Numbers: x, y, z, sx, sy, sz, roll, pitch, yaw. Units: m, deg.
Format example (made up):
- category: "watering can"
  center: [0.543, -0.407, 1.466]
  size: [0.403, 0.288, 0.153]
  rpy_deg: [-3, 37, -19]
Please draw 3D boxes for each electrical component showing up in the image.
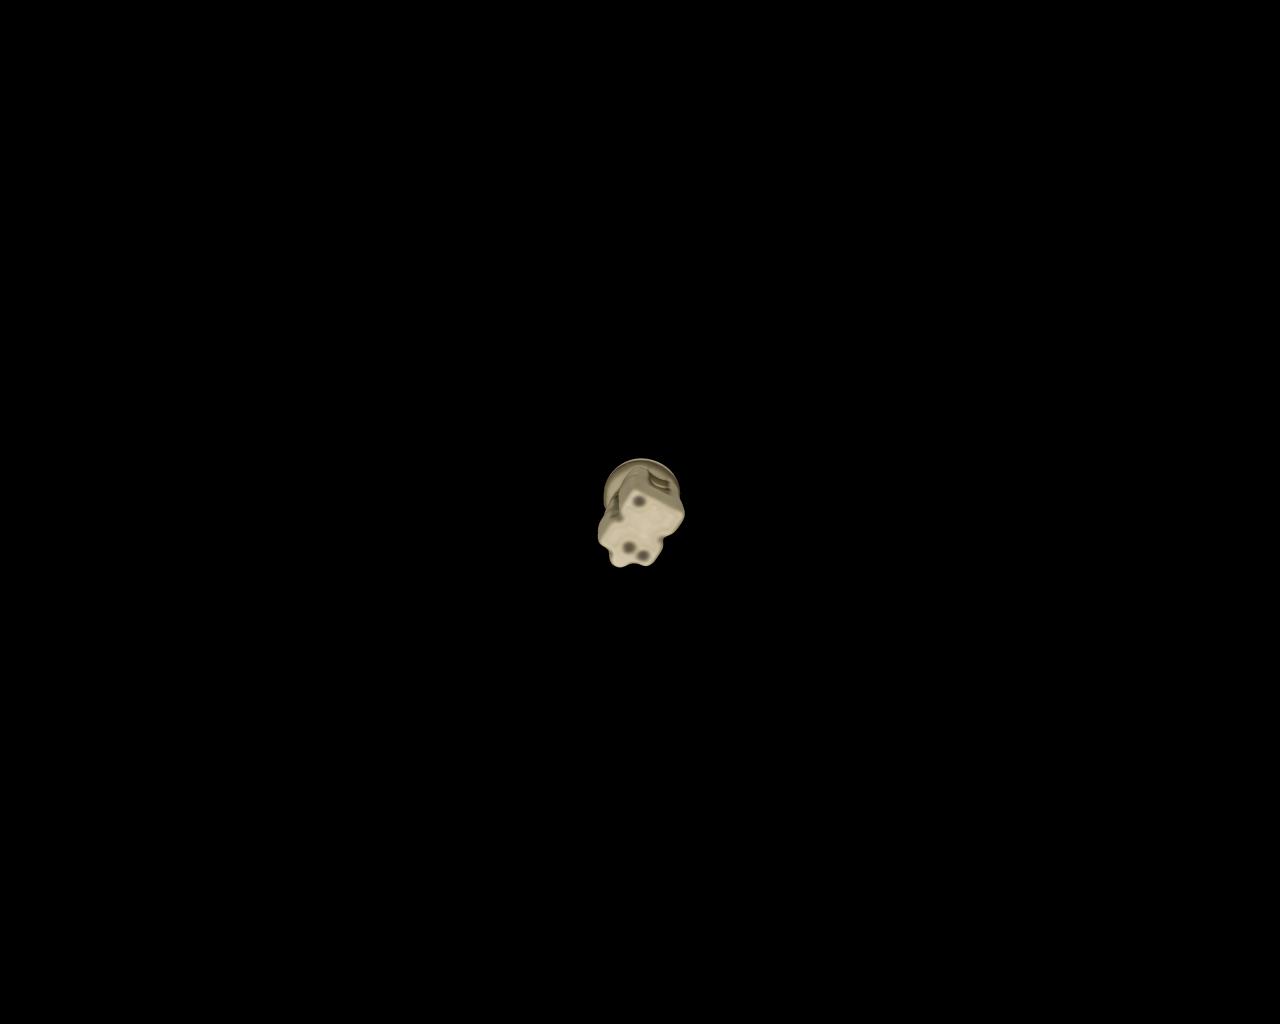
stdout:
- category: "electrical component"
  center: [0.001, -0.003, 0.650]
  size: [0.048, 0.066, 0.055]
  rpy_deg: [29, 24, -14]
